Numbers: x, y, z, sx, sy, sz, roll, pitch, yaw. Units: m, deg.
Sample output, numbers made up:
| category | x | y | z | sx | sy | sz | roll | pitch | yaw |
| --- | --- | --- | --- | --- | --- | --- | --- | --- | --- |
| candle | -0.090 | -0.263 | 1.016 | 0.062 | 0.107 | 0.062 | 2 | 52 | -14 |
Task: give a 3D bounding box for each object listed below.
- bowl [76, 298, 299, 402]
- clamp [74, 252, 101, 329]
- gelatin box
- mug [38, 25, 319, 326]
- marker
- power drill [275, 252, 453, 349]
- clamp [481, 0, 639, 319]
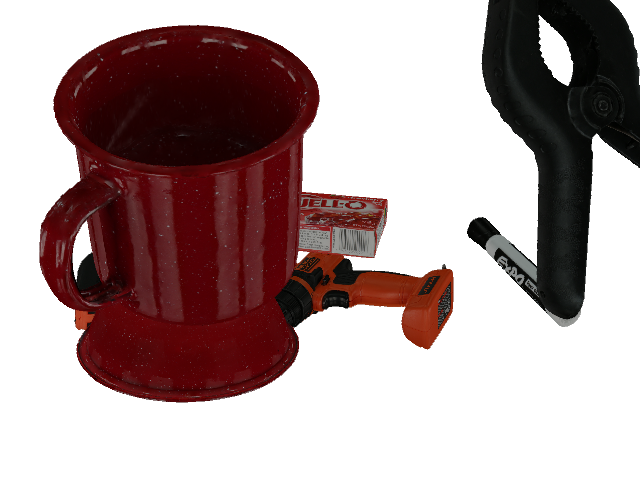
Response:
| category | x | y | z | sx | sy | sz | roll | pitch | yaw |
| --- | --- | --- | --- | --- | --- | --- | --- | --- | --- |
| bowl | -0.095 | 0.052 | 0.770 | 0.162 | 0.055 | 0.162 | 2 | 23 | -1 |
| clamp | -0.175 | 0.018 | 1.034 | 0.165 | 0.036 | 0.209 | 26 | 38 | 23 |
| gelatin box | 0.010 | -0.016 | 0.932 | 0.089 | 0.030 | 0.073 | 6 | 24 | 10 |
| mug | -0.055 | -0.016 | 0.395 | 0.093 | 0.081 | 0.117 | 26 | 47 | 24 |
| marker | 0.138 | 0.018 | 0.744 | 0.020 | 0.020 | 0.121 | 0 | 31 | -28 |
| power drill | 0.037 | 0.065 | 1.140 | 0.188 | 0.057 | 0.184 | 9 | 29 | 22 |
| clamp | 0.119 | -0.051 | 0.506 | 0.120 | 0.171 | 0.039 | -37 | 6 | -24 |
